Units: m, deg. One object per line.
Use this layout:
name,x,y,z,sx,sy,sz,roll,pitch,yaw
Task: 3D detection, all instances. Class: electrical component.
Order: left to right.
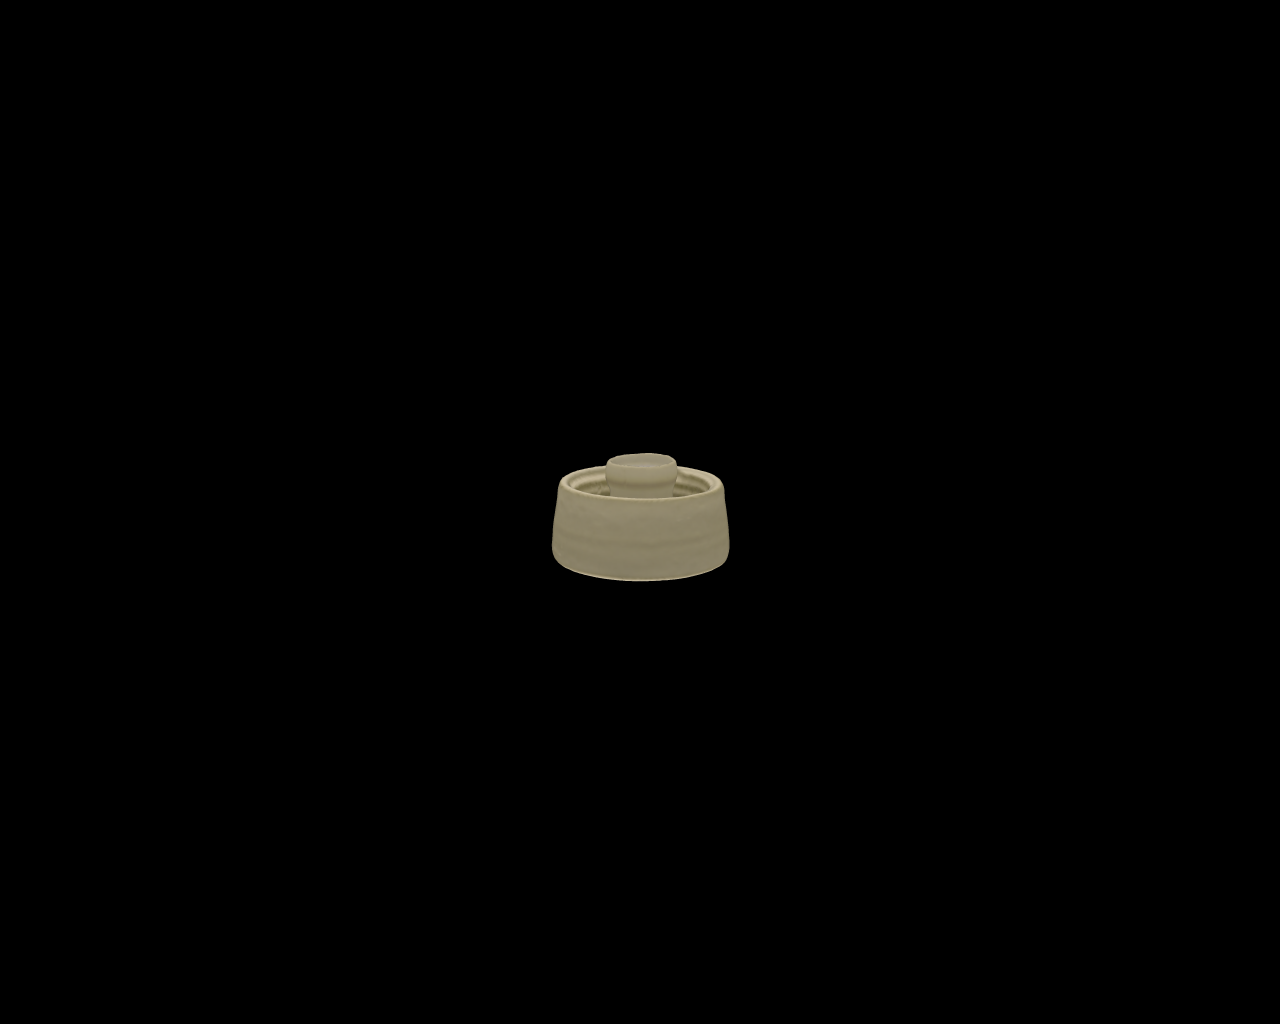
electrical component,0.001,-0.003,0.650,0.108,0.060,0.108,0,14,0
